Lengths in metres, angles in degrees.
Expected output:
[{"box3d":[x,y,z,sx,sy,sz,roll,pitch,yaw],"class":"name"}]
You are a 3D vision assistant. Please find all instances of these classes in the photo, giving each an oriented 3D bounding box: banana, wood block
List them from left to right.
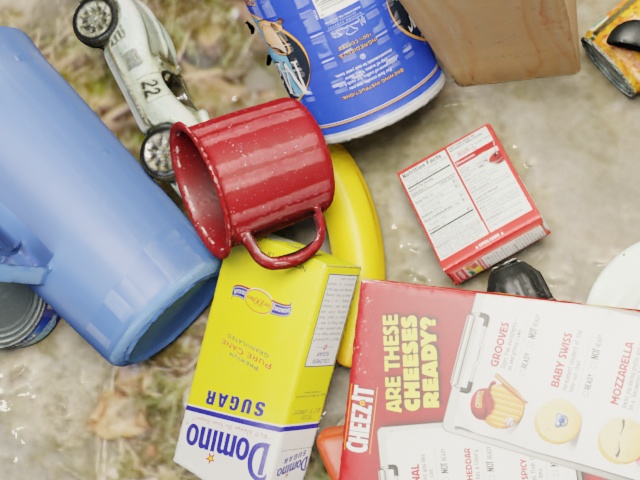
[{"box3d":[0.009,-0.011,0.758,0.070,0.037,0.198,-28,77,20],"class":"banana"},{"box3d":[0.106,-0.166,0.653,0.090,0.206,0.091,-5,83,16],"class":"wood block"}]

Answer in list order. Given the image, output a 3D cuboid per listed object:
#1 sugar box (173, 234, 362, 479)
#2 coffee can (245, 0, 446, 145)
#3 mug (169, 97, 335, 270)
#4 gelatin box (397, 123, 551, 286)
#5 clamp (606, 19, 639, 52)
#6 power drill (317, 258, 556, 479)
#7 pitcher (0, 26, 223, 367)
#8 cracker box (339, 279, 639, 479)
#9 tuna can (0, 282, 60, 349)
[{"box3d":[-0.039,0.088,0.730,0.093,0.048,0.176,20,98,39],"class":"sugar box"},{"box3d":[0.010,-0.148,0.706,0.103,0.102,0.140,-21,111,14],"class":"coffee can"},{"box3d":[-0.037,-0.034,0.691,0.081,0.093,0.117,-21,67,-20],"class":"mug"},{"box3d":[0.103,-0.025,0.720,0.073,0.030,0.089,-30,56,12],"class":"gelatin box"},{"box3d":[0.291,-0.103,0.660,0.210,0.036,0.164,-32,99,4],"class":"clamp"},{"box3d":[0.097,0.126,0.705,0.188,0.057,0.184,-25,77,13],"class":"power drill"},{"box3d":[-0.191,-0.024,0.761,0.149,0.145,0.243,-44,79,-7],"class":"pitcher"},{"box3d":[0.125,0.115,0.634,0.214,0.072,0.164,6,86,15],"class":"cracker box"},{"box3d":[-0.242,0.041,0.829,0.086,0.033,0.086,-2,84,16],"class":"tuna can"}]
